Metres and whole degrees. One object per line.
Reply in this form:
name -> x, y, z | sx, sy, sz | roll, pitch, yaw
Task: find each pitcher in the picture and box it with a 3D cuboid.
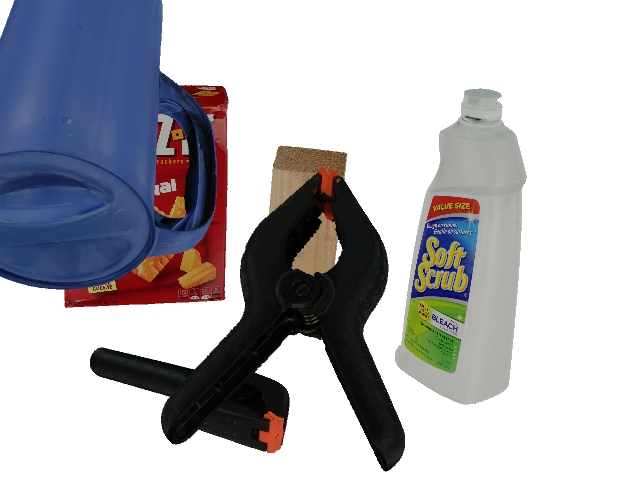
pitcher -> -0.162, -0.093, 0.746 | 0.145, 0.243, 0.149 | -17, -43, 19

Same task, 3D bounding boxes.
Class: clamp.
clamp -> 0.001, 0.041, 0.553 | 0.120, 0.171, 0.039 | 16, -28, 10
clamp -> -0.082, 0.126, 0.929 | 0.164, 0.036, 0.210 | -7, 19, -38

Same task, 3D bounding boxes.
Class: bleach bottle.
bleach bottle -> 0.115, 0.001, 0.860 | 0.067, 0.251, 0.103 | -15, 28, -33

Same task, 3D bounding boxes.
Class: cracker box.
cracker box -> -0.175, -0.043, 1.060 | 0.164, 0.214, 0.072 | -1, 21, -10

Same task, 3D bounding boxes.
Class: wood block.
wood block -> -0.022, -0.007, 1.366 | 0.090, 0.206, 0.090 | 6, 25, 0
